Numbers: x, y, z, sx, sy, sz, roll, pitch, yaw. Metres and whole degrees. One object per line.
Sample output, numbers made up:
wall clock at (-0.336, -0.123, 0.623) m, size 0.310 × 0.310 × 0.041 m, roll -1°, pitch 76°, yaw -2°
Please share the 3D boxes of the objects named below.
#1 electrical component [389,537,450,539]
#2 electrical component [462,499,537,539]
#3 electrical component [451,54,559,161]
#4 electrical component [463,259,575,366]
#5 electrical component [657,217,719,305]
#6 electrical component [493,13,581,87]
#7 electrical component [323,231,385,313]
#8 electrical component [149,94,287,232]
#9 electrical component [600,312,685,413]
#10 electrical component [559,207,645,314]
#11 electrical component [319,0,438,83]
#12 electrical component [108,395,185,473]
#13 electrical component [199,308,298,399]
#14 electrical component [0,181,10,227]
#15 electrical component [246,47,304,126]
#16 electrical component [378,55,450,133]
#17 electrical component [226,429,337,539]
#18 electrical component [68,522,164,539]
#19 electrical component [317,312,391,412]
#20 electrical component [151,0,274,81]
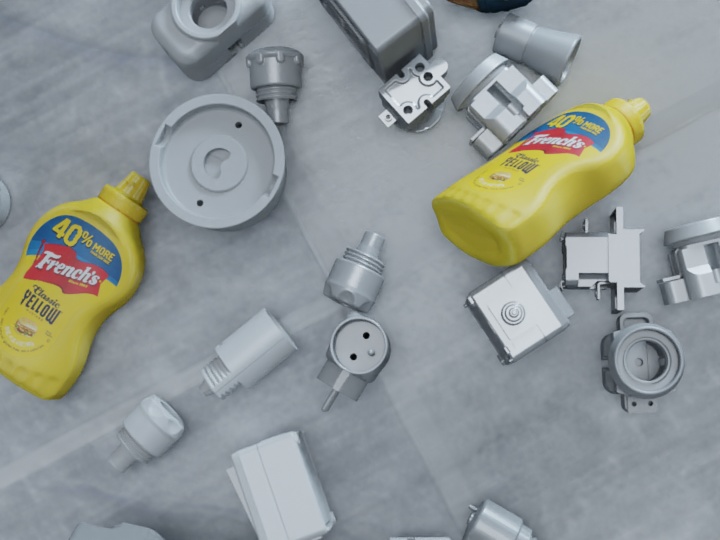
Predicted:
electrical component at (0.048, 0.232, 0.827) m, size 0.047 × 0.055 × 0.055 m, roll -4°, pitch 83°, yaw 0°
electrical component at (0.116, 0.210, 0.832) m, size 0.078 × 0.040 × 0.040 m, roll 30°, pitch 86°, yaw 6°
electrical component at (0.111, -0.136, 0.866) m, size 0.078 × 0.058 × 0.057 m, roll -44°, pitch 85°, yaw -2°
electrical component at (0.122, 0.031, 0.825) m, size 0.061 × 0.096 × 0.061 m, roll -33°, pitch 82°, yaw -1°
electrical component at (0.271, -0.009, 0.840) m, size 0.078 × 0.058 × 0.057 m, roll -13°, pitch 85°, yaw 2°
electrical component at (0.142, -0.182, 0.878) m, size 0.065 × 0.044 × 0.044 m, roll 26°, pitch 85°, yaw 11°
electrical component at (0.000, 0.000, 0.864) m, size 0.043 × 0.043 × 0.062 m, roll 23°, pitch 83°, yaw 6°
electrical component at (-0.111, -0.082, 0.872) m, size 0.108 × 0.060 × 0.108 m, roll 0°, pitch 83°, yaw 4°
electrical component at (0.219, 0.071, 0.834) m, size 0.058 × 0.057 × 0.078 m, roll -2°, pitch 83°, yaw 3°
electrical component at (0.191, -0.007, 0.853) m, size 0.064 × 0.042 × 0.081 m, roll 0°, pitch 82°, yaw 7°
electrical component at (0.008, -0.213, 0.856) m, size 0.056 × 0.109 × 0.108 m, roll -37°, pitch 82°, yaw 2°
electrical component at (-0.173, 0.134, 0.859) m, size 0.043 × 0.043 × 0.062 m, roll 44°, pitch 88°, yaw 7°
electrical component at (-0.095, 0.072, 0.861) m, size 0.081 × 0.043 × 0.043 m, roll -39°, pitch 82°, yaw -1°
electrical component at (-0.325, -0.058, 0.890) m, size 0.055 × 0.047 × 0.055 m, roll 0°, pitch 83°, yaw 4°
electrical component at (-0.069, -0.151, 0.887) m, size 0.048 × 0.048 × 0.062 m, roll -3°, pitch 90°, yaw 3°
electrical component at (0.044, -0.139, 0.871) m, size 0.066 × 0.055 × 0.048 m, roll -41°, pitch 82°, yaw -2°
electrical component at (-0.060, 0.178, 0.836) m, size 0.061 × 0.061 × 0.096 m, roll -20°, pitch 82°, yaw 1°
electrical component at (-0.133, 0.261, 0.807) m, size 0.186 × 0.060 × 0.105 m, roll 12°, pitch 120°, yaw 5°
electrical component at (-0.008, 0.076, 0.838) m, size 0.043 × 0.077 × 0.079 m, roll 30°, pitch 86°, yaw 6°
electrical component at (-0.122, -0.208, 0.889) m, size 0.095 × 0.059 × 0.053 m, roll -41°, pitch 82°, yaw -2°
